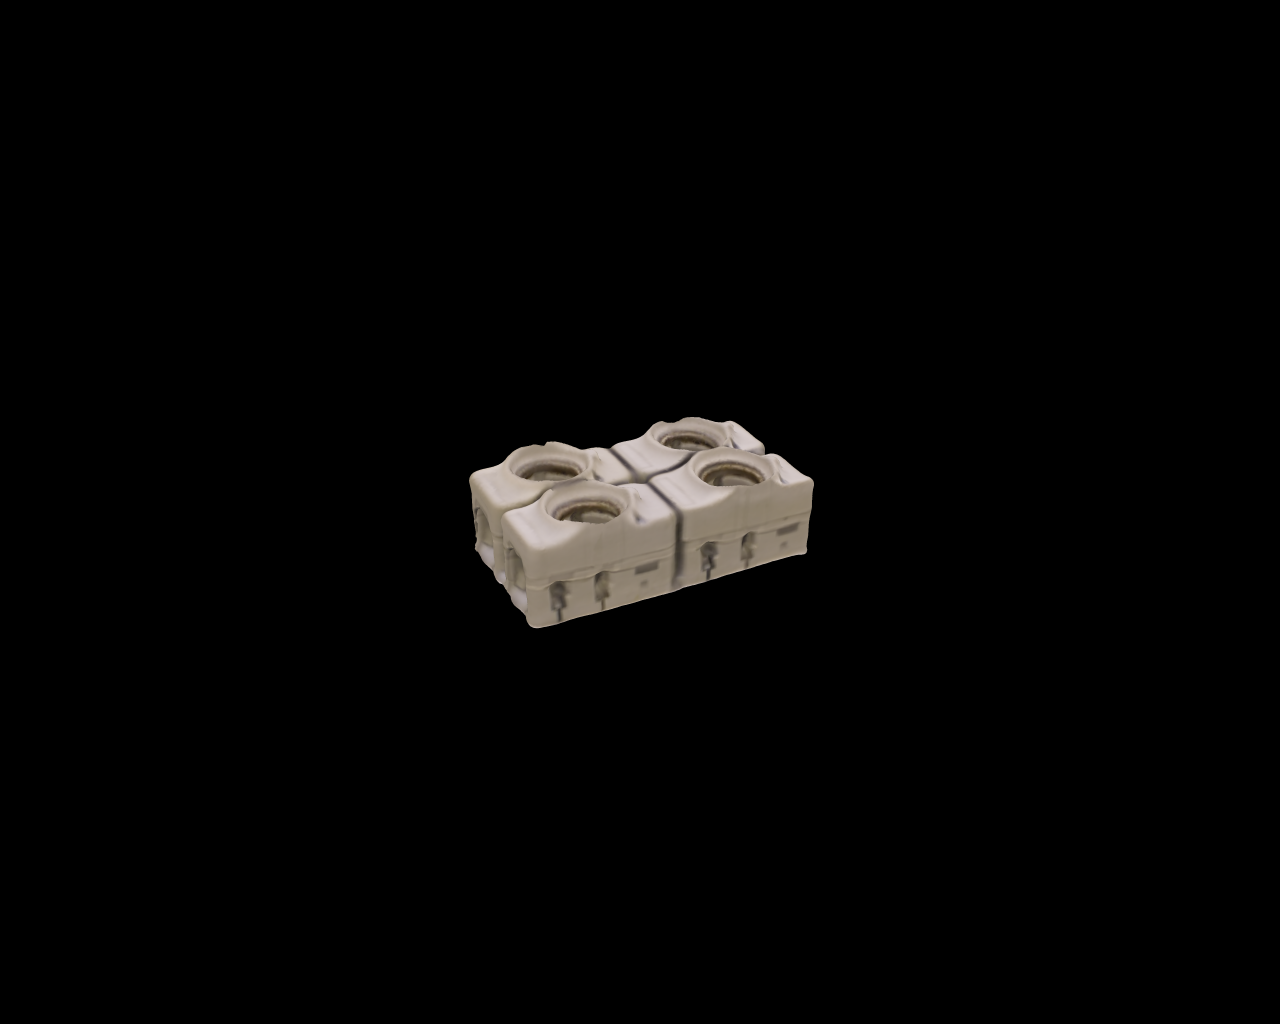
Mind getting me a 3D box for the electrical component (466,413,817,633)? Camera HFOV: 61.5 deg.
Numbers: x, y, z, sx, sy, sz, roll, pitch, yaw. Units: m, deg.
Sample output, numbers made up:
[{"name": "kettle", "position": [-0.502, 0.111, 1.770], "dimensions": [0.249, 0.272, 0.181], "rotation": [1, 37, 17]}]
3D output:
[{"name": "electrical component", "position": [0.001, -0.003, 0.650], "dimensions": [0.186, 0.060, 0.105], "rotation": [-13, 32, -22]}]
